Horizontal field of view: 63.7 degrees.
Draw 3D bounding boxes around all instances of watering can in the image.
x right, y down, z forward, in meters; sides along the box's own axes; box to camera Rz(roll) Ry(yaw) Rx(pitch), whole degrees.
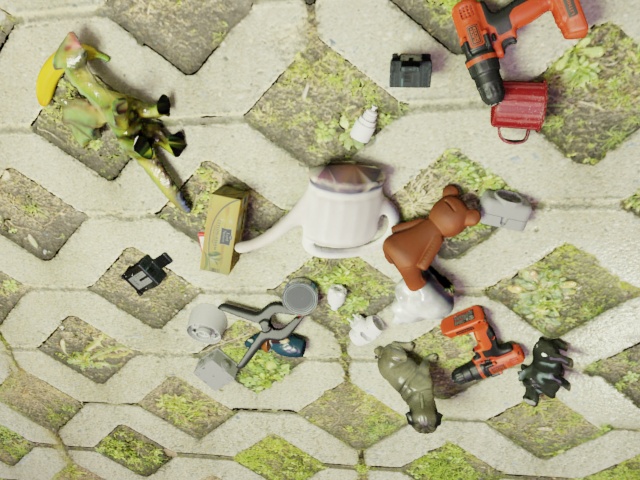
[{"bbox_3d":[0.003,-0.053,1.048,0.348,0.106,0.219,-1,123,-11],"label":"watering can"}]

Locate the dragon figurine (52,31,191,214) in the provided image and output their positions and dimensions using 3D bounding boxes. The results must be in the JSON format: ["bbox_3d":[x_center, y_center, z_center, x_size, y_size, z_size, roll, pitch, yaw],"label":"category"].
[{"bbox_3d":[-0.420,-0.221,1.063,0.243,0.125,0.400,14,136,23],"label":"dragon figurine"}]

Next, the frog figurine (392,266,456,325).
[{"bbox_3d":[0.213,0.140,1.137,0.136,0.125,0.158,30,111,-31],"label":"frog figurine"}]
